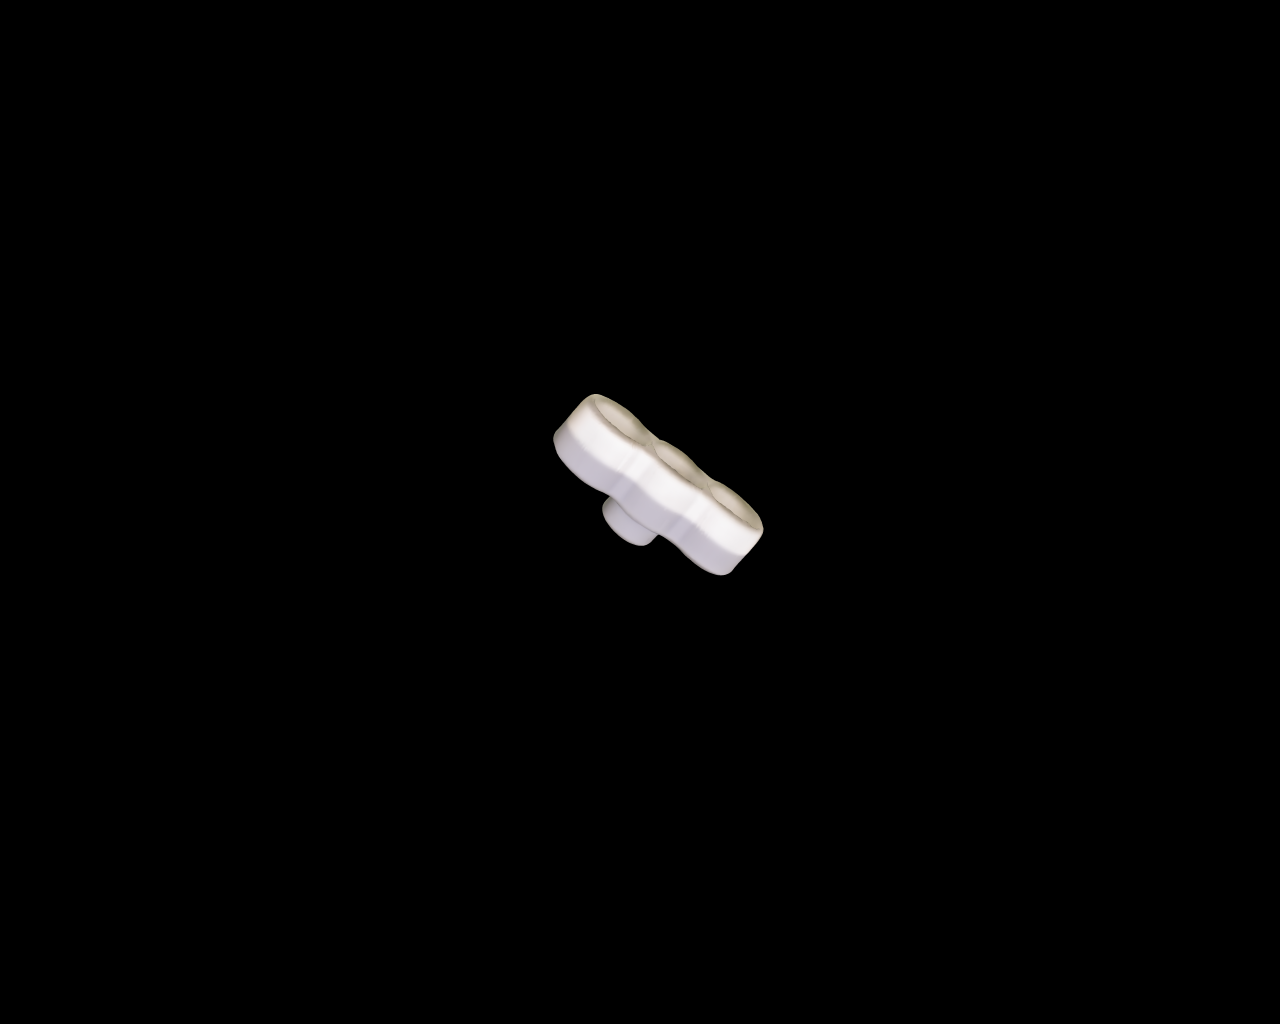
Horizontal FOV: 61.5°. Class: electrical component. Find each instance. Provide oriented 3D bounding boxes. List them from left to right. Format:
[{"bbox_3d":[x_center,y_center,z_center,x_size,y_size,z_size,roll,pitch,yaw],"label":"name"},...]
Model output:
[{"bbox_3d":[0.001,-0.003,0.650,0.138,0.073,0.052,36,19,-15],"label":"electrical component"}]
